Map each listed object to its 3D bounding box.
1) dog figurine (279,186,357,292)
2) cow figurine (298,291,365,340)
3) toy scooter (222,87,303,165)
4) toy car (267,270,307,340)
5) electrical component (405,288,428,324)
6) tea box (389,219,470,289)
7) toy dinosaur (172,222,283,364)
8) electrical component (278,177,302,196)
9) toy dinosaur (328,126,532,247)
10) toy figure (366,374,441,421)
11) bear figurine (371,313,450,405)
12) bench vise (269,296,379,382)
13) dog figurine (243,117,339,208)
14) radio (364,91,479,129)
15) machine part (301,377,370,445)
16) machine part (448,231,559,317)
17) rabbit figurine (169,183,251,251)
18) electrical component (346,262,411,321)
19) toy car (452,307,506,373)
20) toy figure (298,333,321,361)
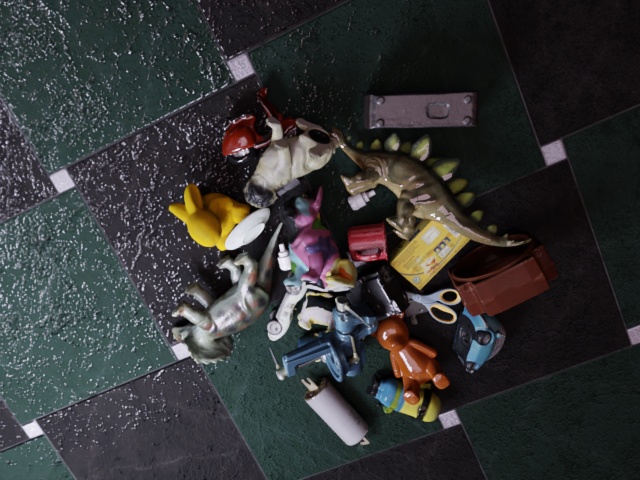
[{"bbox_3d":[-0.002,-0.004,1.185,0.191,0.108,0.219,10,76,-27],"label":"dog figurine"},{"bbox_3d":[0.037,0.181,1.282,0.167,0.068,0.098,18,101,-4],"label":"cow figurine"},{"bbox_3d":[-0.137,-0.248,1.158,0.184,0.075,0.135,-19,105,5],"label":"toy scooter"},{"bbox_3d":[-0.074,0.147,1.271,0.056,0.073,0.201,23,106,-5],"label":"toy car"},{"bbox_3d":[0.231,0.155,1.285,0.063,0.021,0.094,-16,104,7],"label":"electrical component"},{"bbox_3d":[0.246,0.016,1.218,0.098,0.068,0.169,42,105,-8],"label":"tea box"},{"bbox_3d":[-0.198,0.147,1.263,0.405,0.131,0.192,-35,114,8],"label":"toy dinosaur"},{"bbox_3d":[-0.075,-0.150,1.196,0.119,0.048,0.074,-38,102,12],"label":"electrical component"},{"bbox_3d":[0.211,-0.102,1.129,0.471,0.105,0.198,40,92,6],"label":"toy dinosaur"},{"bbox_3d":[0.208,0.391,1.322,0.180,0.089,0.082,20,115,-5],"label":"toy figure"},{"bbox_3d":[0.202,0.265,1.266,0.120,0.132,0.195,-32,108,13],"label":"bear figurine"},{"bbox_3d":[0.014,0.234,1.182,0.241,0.129,0.223,-20,137,-15],"label":"bench vise"},{"bbox_3d":[-0.063,-0.148,1.136,0.172,0.121,0.190,9,134,-16],"label":"dog figurine"},{"bbox_3d":[0.205,-0.266,1.103,0.230,0.131,0.073,-2,105,4],"label":"radio"},{"bbox_3d":[0.042,0.430,1.349,0.079,0.079,0.243,-39,100,13],"label":"machine part"},{"bbox_3d":[0.386,0.067,1.156,0.201,0.201,0.087,-30,101,12],"label":"machine part"},{"bbox_3d":[-0.241,-0.049,1.172,0.162,0.173,0.122,43,108,-14],"label":"rabbit figurine"},{"bbox_3d":[0.125,0.126,1.233,0.134,0.058,0.115,-29,92,47],"label":"electrical component"},{"bbox_3d":[0.381,0.229,1.260,0.103,0.109,0.161,-3,117,-14],"label":"toy car"},{"bbox_3d":[0.024,0.262,1.311,0.155,0.058,0.064,5,113,-3],"label":"toy figure"}]
